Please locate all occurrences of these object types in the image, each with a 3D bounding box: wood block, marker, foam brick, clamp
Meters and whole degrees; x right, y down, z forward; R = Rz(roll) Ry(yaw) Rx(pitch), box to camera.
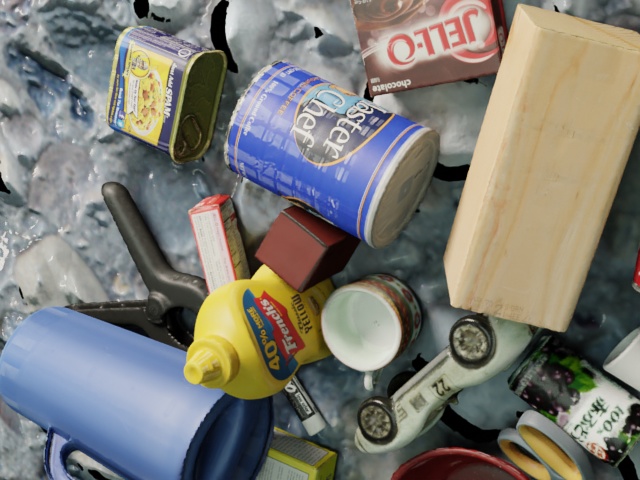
[{"bbox_3d":[0.160,-0.051,0.764,0.090,0.090,0.206,13,112,-2],"label":"wood block"},{"bbox_3d":[-0.033,0.124,0.977,0.020,0.020,0.121,-34,87,32],"label":"marker"},{"bbox_3d":[-0.006,0.001,0.893,0.051,0.078,0.053,39,117,15],"label":"foam brick"},{"bbox_3d":[-0.156,0.065,1.018,0.210,0.036,0.165,39,122,11],"label":"clamp"}]

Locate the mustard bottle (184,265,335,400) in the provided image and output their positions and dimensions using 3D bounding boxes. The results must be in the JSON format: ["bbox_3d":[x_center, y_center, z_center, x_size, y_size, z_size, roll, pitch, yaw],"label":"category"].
[{"bbox_3d":[-0.050,0.076,0.872,0.058,0.191,0.096,-19,95,32],"label":"mustard bottle"}]

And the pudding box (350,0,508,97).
[{"bbox_3d":[0.085,-0.164,0.817,0.114,0.039,0.090,-7,102,31],"label":"pudding box"}]

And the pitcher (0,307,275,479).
[{"bbox_3d":[-0.176,0.153,0.953,0.243,0.149,0.145,19,101,29],"label":"pitcher"}]

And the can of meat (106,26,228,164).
[{"bbox_3d":[-0.138,-0.130,0.941,0.084,0.057,0.102,25,114,23],"label":"can of meat"}]

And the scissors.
[{"bbox_3d":[0.216,0.211,0.860,0.201,0.016,0.096,49,155,-14],"label":"scissors"}]

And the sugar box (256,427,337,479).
[{"bbox_3d":[-0.074,0.215,1.012,0.176,0.048,0.093,20,113,27],"label":"sugar box"}]

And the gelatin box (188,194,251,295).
[{"bbox_3d":[-0.088,0.008,0.940,0.030,0.073,0.089,-13,99,5],"label":"gelatin box"}]

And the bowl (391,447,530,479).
[{"bbox_3d":[0.134,0.240,0.897,0.162,0.055,0.162,8,108,27],"label":"bowl"}]

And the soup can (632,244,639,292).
[{"bbox_3d":[0.261,-0.012,0.747,0.069,0.068,0.102,13,109,25],"label":"soup can"}]

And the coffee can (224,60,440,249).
[{"bbox_3d":[0.010,-0.069,0.849,0.140,0.102,0.103,28,116,20],"label":"coffee can"}]
